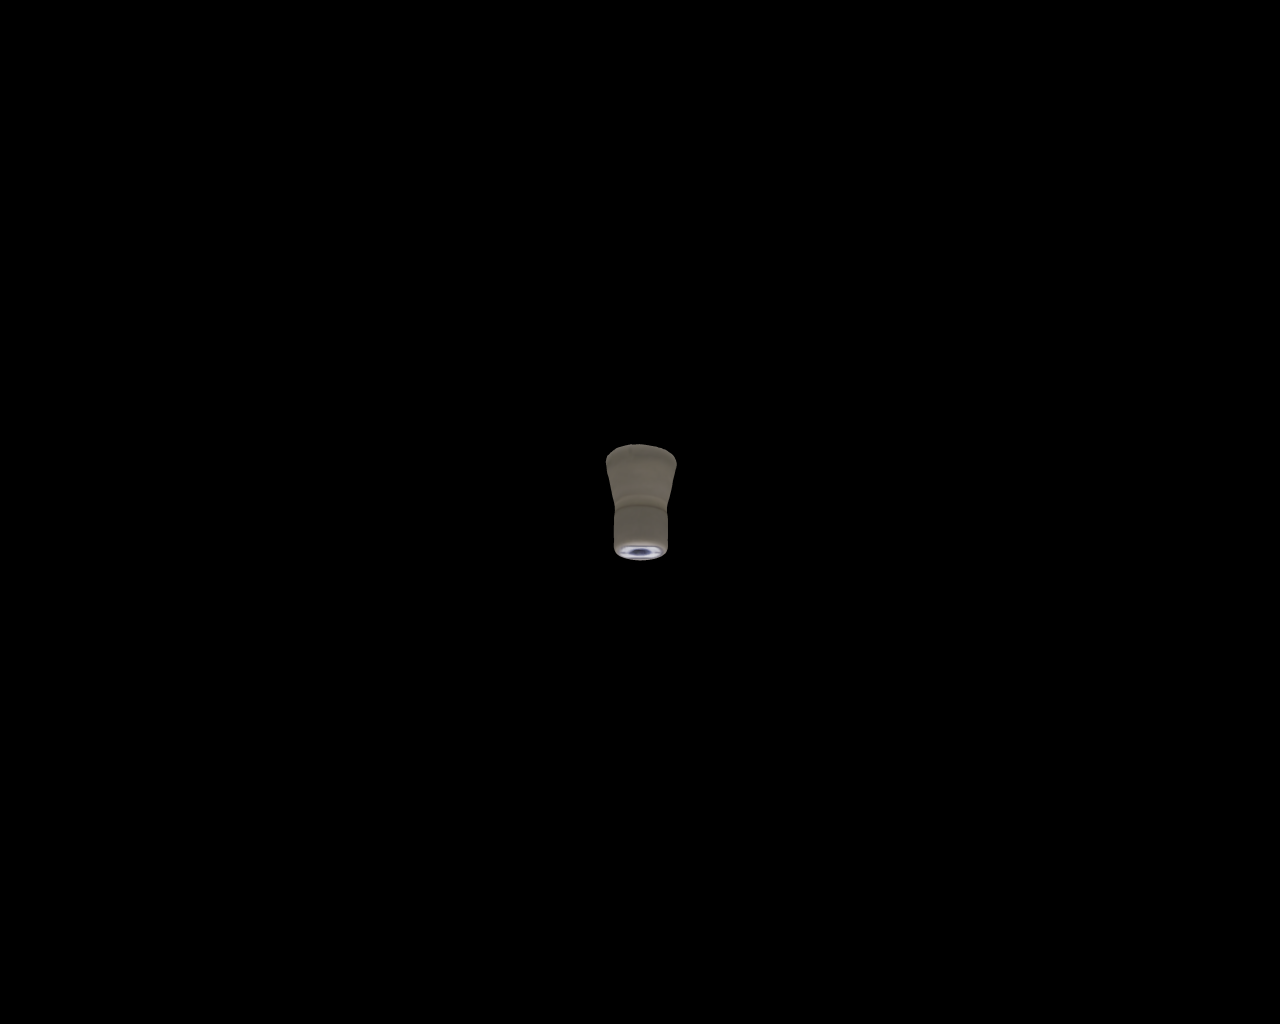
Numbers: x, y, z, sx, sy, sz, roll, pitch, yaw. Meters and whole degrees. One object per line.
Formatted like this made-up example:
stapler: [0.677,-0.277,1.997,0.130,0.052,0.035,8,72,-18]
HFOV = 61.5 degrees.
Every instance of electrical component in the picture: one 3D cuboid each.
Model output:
electrical component: [0.001,-0.003,0.650,0.044,0.065,0.044,0,-24,0]
